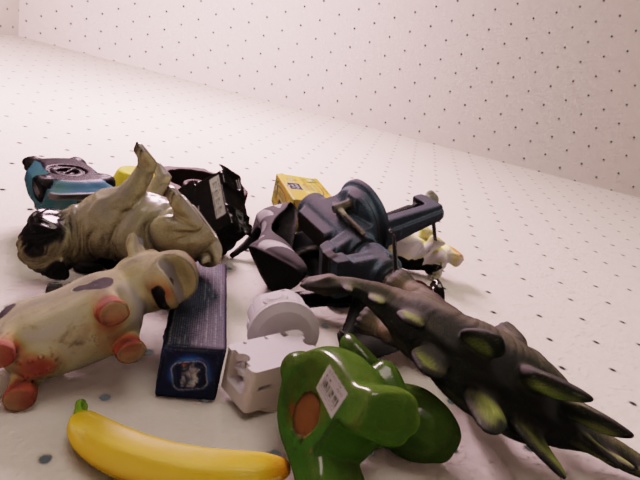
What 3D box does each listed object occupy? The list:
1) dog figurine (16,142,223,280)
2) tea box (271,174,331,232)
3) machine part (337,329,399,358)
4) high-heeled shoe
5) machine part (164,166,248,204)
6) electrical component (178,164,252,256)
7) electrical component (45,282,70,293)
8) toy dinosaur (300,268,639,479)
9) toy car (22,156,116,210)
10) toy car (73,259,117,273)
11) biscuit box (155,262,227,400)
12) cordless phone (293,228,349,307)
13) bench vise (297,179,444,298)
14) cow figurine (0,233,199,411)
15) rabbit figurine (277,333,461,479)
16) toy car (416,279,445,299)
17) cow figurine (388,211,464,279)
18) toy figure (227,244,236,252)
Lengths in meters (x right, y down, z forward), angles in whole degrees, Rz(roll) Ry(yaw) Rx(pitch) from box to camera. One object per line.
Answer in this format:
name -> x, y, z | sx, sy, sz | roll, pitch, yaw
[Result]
dog figurine -> -0.232, 0.007, 0.625 | 0.172, 0.190, 0.121 | 48, -7, 19
tea box -> -0.034, -0.075, 1.090 | 0.098, 0.068, 0.170 | 6, 22, -21
machine part -> 0.084, 0.112, 0.656 | 0.139, 0.039, 0.084 | -20, 31, -33
high-heeled shoe -> -0.043, -0.002, 0.794 | 0.145, 0.086, 0.249 | -38, 26, -22
machine part -> -0.228, -0.087, 1.016 | 0.179, 0.056, 0.179 | 13, 20, -5
electrical component -> -0.170, -0.029, 0.781 | 0.058, 0.134, 0.115 | 36, 34, -51
electrical component -> -0.253, 0.067, 0.606 | 0.102, 0.045, 0.078 | 6, 23, -20
toy dinosaur -> 0.190, 0.148, 0.539 | 0.471, 0.105, 0.199 | 27, 5, -10
toy car -> -0.369, -0.058, 0.777 | 0.109, 0.102, 0.162 | -8, 27, -45
toy car -> -0.244, 0.013, 0.711 | 0.202, 0.073, 0.056 | 12, 21, -4
biscuit box -> -0.139, 0.090, 0.598 | 0.063, 0.059, 0.203 | 9, 20, -13
cordless phone -> 0.040, 0.039, 0.853 | 0.146, 0.088, 0.184 | 4, 33, -26
bench vise -> 0.088, -0.016, 0.754 | 0.241, 0.128, 0.224 | -20, 31, -26
cow figurine -> -0.210, 0.065, 0.518 | 0.195, 0.085, 0.127 | -24, 31, -17
rabbit figurine -> 0.047, 0.165, 0.495 | 0.170, 0.121, 0.159 | 23, 6, -33
toy car -> 0.152, 0.114, 0.731 | 0.089, 0.053, 0.202 | -8, 26, -11
cow figurine -> 0.171, 0.024, 0.950 | 0.167, 0.098, 0.068 | 28, 10, -16
toy figure -> -0.198, -0.024, 0.866 | 0.155, 0.057, 0.064 | 23, 16, 37
